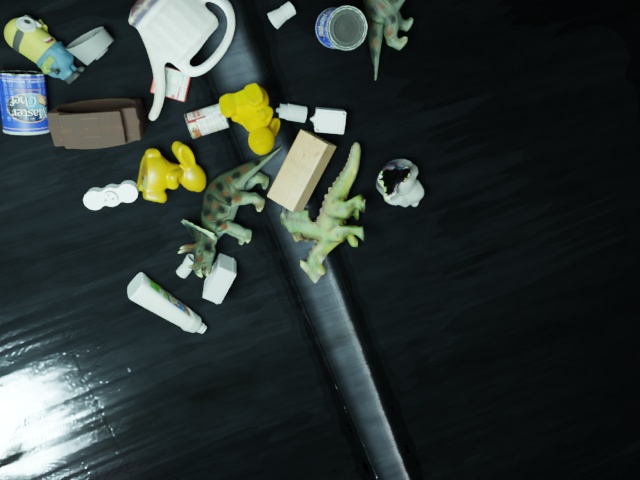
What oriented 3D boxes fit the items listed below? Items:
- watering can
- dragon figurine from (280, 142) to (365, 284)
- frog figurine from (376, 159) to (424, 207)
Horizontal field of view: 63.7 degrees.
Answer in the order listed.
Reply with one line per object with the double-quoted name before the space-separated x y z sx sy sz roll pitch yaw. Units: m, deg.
"watering can" -0.362 -0.478 1.242 0.222 0.105 0.349 41 86 -22
"dragon figurine" 0.005 -0.075 1.495 0.243 0.123 0.406 -2 102 -3
"frog figurine" 0.245 -0.165 1.523 0.159 0.124 0.137 12 103 -54
